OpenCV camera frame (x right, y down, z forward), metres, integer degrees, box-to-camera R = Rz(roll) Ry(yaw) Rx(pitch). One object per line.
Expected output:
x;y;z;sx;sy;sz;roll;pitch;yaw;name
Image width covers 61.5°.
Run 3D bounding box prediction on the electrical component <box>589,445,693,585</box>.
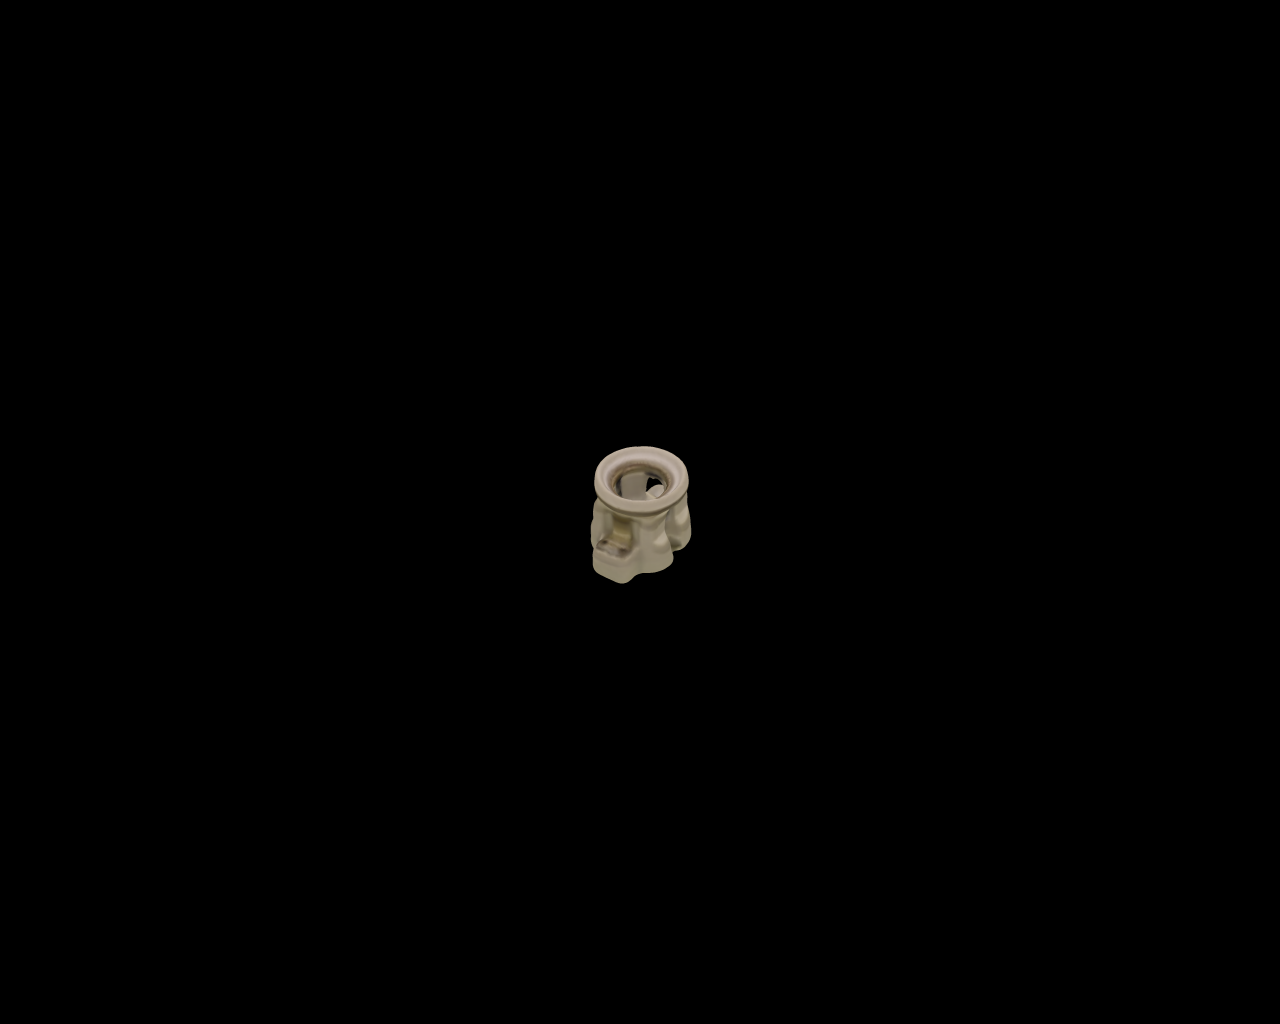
0.001;-0.003;0.650;0.058;0.056;0.078;22;45;23;electrical component
